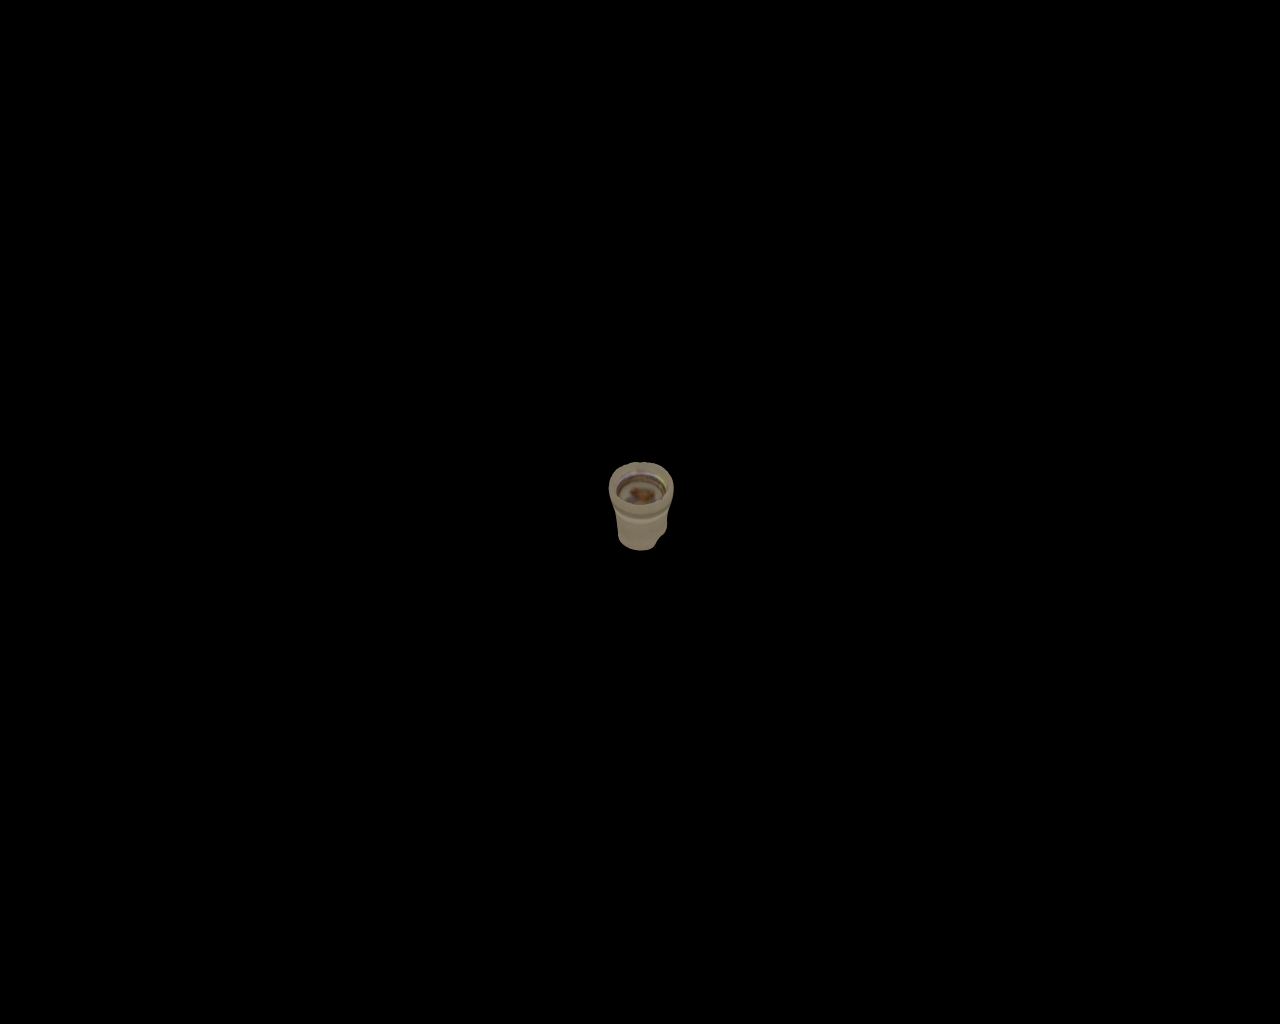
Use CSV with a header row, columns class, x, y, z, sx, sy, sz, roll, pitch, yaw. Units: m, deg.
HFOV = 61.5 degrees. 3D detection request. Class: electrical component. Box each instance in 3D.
class,x,y,z,sx,sy,sz,roll,pitch,yaw
electrical component,0.001,-0.003,0.650,0.040,0.040,0.046,0,-43,0
